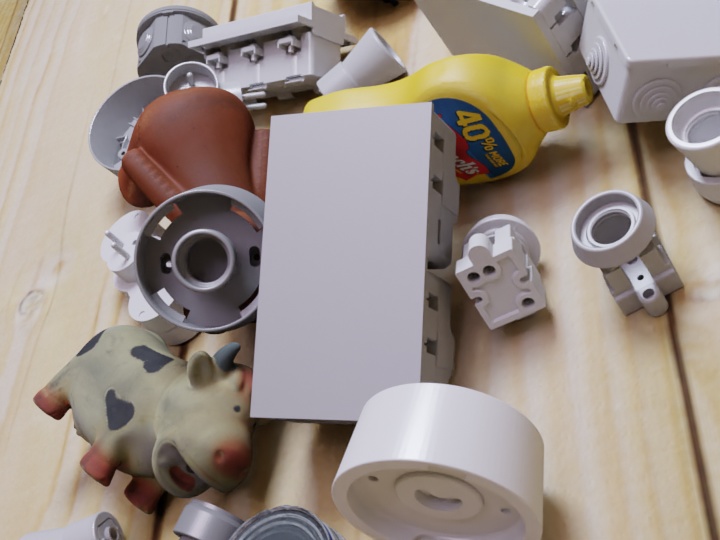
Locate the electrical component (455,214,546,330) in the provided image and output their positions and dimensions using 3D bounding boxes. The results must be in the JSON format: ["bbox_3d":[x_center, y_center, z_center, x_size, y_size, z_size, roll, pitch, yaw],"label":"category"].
[{"bbox_3d":[0.085,-0.002,0.647,0.048,0.066,0.055,-25,25,21],"label":"electrical component"}]

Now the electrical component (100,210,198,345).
[{"bbox_3d":[-0.172,-0.005,0.841,0.052,0.073,0.138,-43,41,2],"label":"electrical component"}]

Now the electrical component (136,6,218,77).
[{"bbox_3d":[-0.167,-0.200,0.994,0.080,0.080,0.051,-21,52,24],"label":"electrical component"}]

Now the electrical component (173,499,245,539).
[{"bbox_3d":[-0.097,0.174,0.657,0.045,0.045,0.055,5,60,41],"label":"electrical component"}]

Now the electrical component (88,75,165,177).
[{"bbox_3d":[-0.184,-0.119,0.952,0.099,0.064,0.099,-21,46,24],"label":"electrical component"}]

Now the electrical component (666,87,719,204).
[{"bbox_3d":[0.204,-0.069,0.609,0.045,0.055,0.045,-21,46,24],"label":"electrical component"}]

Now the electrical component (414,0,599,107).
[{"bbox_3d":[0.109,-0.184,0.752,0.061,0.089,0.150,-49,41,-5],"label":"electrical component"}]

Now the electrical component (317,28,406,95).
[{"bbox_3d":[-0.002,-0.154,0.854,0.065,0.044,0.044,-38,41,14],"label":"electrical component"}]

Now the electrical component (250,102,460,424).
[{"bbox_3d":[0.000,0.000,0.658,0.105,0.060,0.186,-1,78,23],"label":"electrical component"}]

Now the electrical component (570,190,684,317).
[{"bbox_3d":[0.149,-0.013,0.606,0.048,0.055,0.066,-30,43,16],"label":"electrical component"}]

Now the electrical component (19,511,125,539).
[{"bbox_3d":[-0.192,0.188,0.725,0.065,0.044,0.044,-24,45,15],"label":"electrical component"}]

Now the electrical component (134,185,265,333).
[{"bbox_3d":[-0.097,-0.008,0.699,0.099,0.099,0.064,-43,1,2],"label":"electrical component"}]

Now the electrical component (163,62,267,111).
[{"bbox_3d":[-0.116,-0.134,0.878,0.079,0.077,0.044,-8,71,-5],"label":"electrical component"}]

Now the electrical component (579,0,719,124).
[{"bbox_3d":[0.187,-0.134,0.654,0.100,0.048,0.099,-5,45,-7],"label":"electrical component"}]

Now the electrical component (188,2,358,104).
[{"bbox_3d":[-0.074,-0.179,0.908,0.121,0.079,0.063,-3,85,36],"label":"electrical component"}]

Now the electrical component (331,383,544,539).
[{"bbox_3d":[0.045,0.101,0.561,0.108,0.108,0.060,-11,45,32],"label":"electrical component"}]
